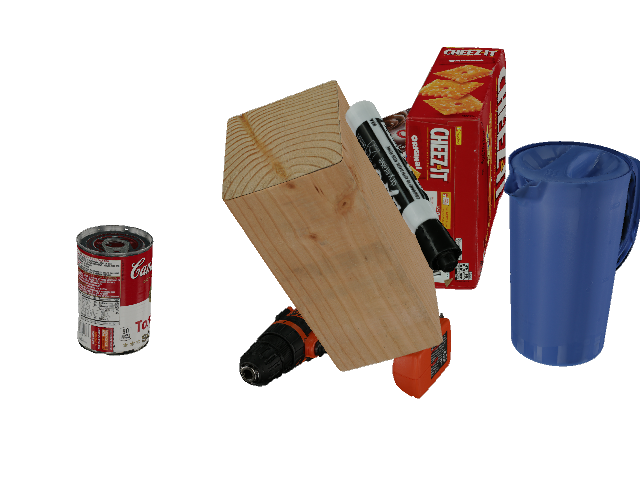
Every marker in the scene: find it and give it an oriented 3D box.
[{"bbox_3d":[0.045,-0.031,0.591,0.020,0.121,0.020,-18,-35,-13],"label":"marker"}]

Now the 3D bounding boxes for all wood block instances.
[{"bbox_3d":[0.013,-0.004,0.800,0.090,0.091,0.206,-18,-47,16],"label":"wood block"}]

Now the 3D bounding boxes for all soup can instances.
[{"bbox_3d":[-0.188,0.045,0.972,0.068,0.102,0.068,5,21,-2],"label":"soup can"}]

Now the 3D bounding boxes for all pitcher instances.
[{"bbox_3d":[0.286,0.014,1.221,0.149,0.243,0.144,5,26,16],"label":"pitcher"}]

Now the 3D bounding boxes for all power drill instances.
[{"bbox_3d":[0.029,0.113,1.113,0.188,0.057,0.184,9,25,26],"label":"power drill"}]

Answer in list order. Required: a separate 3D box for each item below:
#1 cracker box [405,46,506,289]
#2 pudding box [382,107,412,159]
[{"bbox_3d":[0.131,-0.074,1.001,0.072,0.164,0.213,4,27,15],"label":"cracker box"},{"bbox_3d":[0.122,-0.140,1.464,0.113,0.039,0.090,-25,39,-30],"label":"pudding box"}]
